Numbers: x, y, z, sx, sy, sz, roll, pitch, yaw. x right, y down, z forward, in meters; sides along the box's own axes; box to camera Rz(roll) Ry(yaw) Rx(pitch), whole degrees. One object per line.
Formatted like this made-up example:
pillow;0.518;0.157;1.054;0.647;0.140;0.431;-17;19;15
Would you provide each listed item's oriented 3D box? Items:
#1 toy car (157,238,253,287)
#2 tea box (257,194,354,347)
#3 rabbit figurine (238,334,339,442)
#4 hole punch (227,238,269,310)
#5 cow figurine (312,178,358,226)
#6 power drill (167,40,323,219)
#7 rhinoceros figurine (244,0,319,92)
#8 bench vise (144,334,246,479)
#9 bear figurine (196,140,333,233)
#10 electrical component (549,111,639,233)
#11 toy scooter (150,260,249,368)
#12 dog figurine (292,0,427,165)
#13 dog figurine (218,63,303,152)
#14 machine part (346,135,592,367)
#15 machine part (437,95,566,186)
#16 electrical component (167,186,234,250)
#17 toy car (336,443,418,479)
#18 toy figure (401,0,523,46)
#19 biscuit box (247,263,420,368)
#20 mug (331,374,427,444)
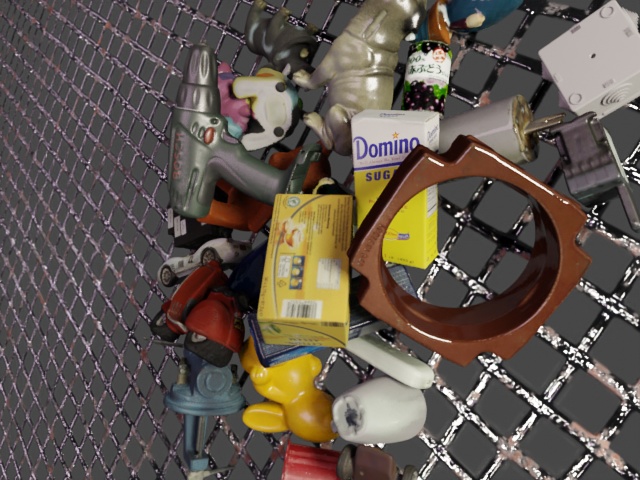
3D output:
toy car;-0.199;0.041;0.914;0.202;0.073;0.056;-19;74;37
tea box;-0.011;0.031;0.616;0.098;0.068;0.170;3;55;6
rabbit figurine;-0.041;0.203;0.731;0.162;0.122;0.173;-45;76;30
hole punch;-0.091;0.062;0.812;0.142;0.092;0.116;-42;54;32
cow figurine;-0.001;0.000;0.730;0.167;0.098;0.068;-57;36;14
power drill;-0.106;-0.124;0.711;0.207;0.086;0.231;19;104;5
rhinoceros figurine;-0.062;-0.308;0.857;0.190;0.073;0.112;47;111;36
bench vise;-0.187;0.243;0.829;0.224;0.129;0.240;5;90;59
bear figurine;-0.077;-0.087;0.798;0.196;0.132;0.120;-28;49;41
electrical component;0.275;-0.059;0.529;0.048;0.074;0.119;-22;72;35
toy scooter;-0.156;0.093;0.752;0.184;0.075;0.135;11;63;45
dog figurine;0.069;-0.203;0.655;0.190;0.121;0.172;-37;79;50
dog figurine;-0.127;-0.224;0.856;0.192;0.108;0.219;-12;30;1
machine part;0.146;0.010;0.552;0.201;0.087;0.201;31;109;-4
machine part;0.160;-0.107;0.631;0.243;0.079;0.079;-13;75;40
electrical component;-0.216;-0.045;0.955;0.134;0.058;0.115;-14;72;38
toy car;0.068;0.314;0.617;0.089;0.053;0.201;9;113;30
toy figure;0.169;-0.276;0.664;0.155;0.064;0.057;-12;113;44
biscuit box;0.016;0.092;0.655;0.203;0.059;0.063;-17;65;-9
mug;0.056;0.207;0.646;0.110;0.107;0.081;-27;65;32
